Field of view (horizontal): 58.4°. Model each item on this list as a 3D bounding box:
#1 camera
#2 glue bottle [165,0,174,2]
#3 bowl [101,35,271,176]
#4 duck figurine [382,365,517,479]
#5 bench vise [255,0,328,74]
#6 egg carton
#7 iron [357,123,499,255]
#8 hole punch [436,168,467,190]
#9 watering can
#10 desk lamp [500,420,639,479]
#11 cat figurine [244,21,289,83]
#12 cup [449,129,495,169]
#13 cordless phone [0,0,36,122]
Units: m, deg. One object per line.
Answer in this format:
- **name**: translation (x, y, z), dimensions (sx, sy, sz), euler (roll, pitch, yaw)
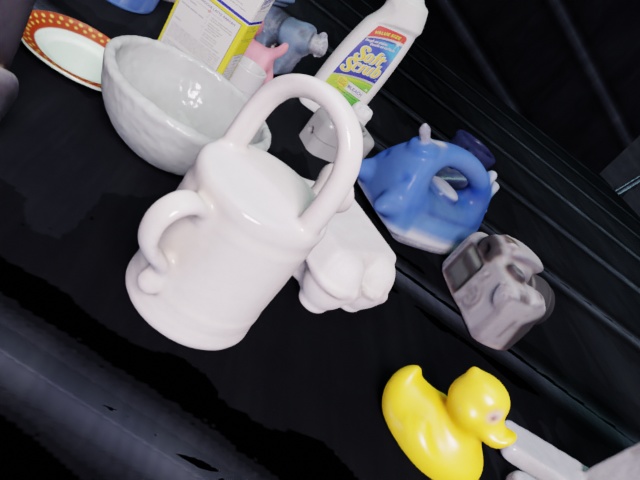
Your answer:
- **camera**: translation (0.245, 0.064, 0.724), dimensions (0.137, 0.100, 0.143), euler (26, 30, -25)
- **glue bottle**: translation (-0.202, -0.438, 0.843), dimensions (0.037, 0.173, 0.078), euler (47, 28, 14)
- **bowl**: translation (-0.135, -0.112, 0.540), dimensions (0.168, 0.074, 0.167), euler (30, 28, -18)
- **duck figurine**: translation (0.108, 0.135, 0.457), dimensions (0.104, 0.086, 0.078), euler (47, 28, 15)
- **bench vise**: translation (-0.057, -0.387, 0.898), dimensions (0.208, 0.219, 0.121), euler (33, 27, -13)
- **egg carton**: translation (0.005, 0.002, 0.549), dimensions (0.108, 0.069, 0.150), euler (5, 43, -49)
- **iron**: translation (0.171, -0.067, 0.785), dimensions (0.259, 0.141, 0.118), euler (15, 36, -40)
- **hole punch**: translation (0.206, -0.113, 0.955), dimensions (0.101, 0.091, 0.108), euler (21, 32, -33)
- **watering can**: translation (-0.042, -0.025, 0.394), dimensions (0.101, 0.194, 0.173), euler (39, 27, 0)
- **desk lamp**: translation (0.299, 0.187, 0.480), dimensions (0.204, 0.213, 0.118), euler (33, 27, -13)
- **cat figurine**: translation (-0.100, -0.292, 0.812), dimensions (0.127, 0.117, 0.067), euler (43, 27, 7)
- **cup**: translation (0.259, -0.140, 1.059), dimensions (0.091, 0.095, 0.118), euler (41, 27, 3)
- **cordless phone**: translation (-0.244, -0.152, 0.339), dimensions (0.148, 0.185, 0.094), euler (22, 31, -30)
